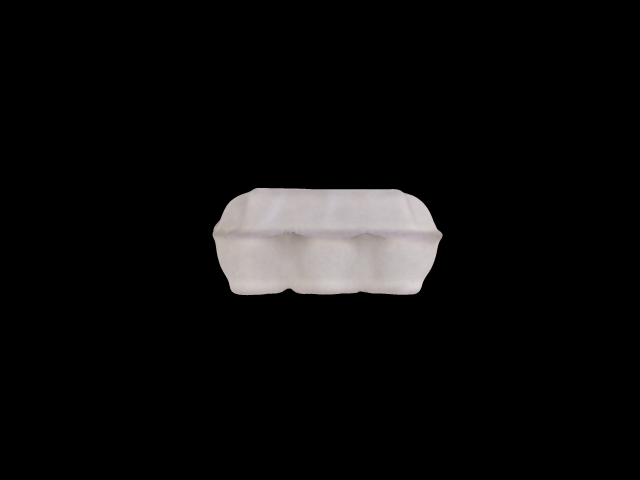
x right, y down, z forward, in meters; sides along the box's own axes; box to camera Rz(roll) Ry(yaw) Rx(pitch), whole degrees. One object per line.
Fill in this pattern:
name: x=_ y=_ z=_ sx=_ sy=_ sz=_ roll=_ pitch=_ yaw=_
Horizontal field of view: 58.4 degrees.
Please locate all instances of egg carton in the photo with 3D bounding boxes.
egg carton: x=0.004 y=0.001 z=0.400 sx=0.150 sy=0.069 sz=0.107 roll=0 pitch=0 yaw=-4
